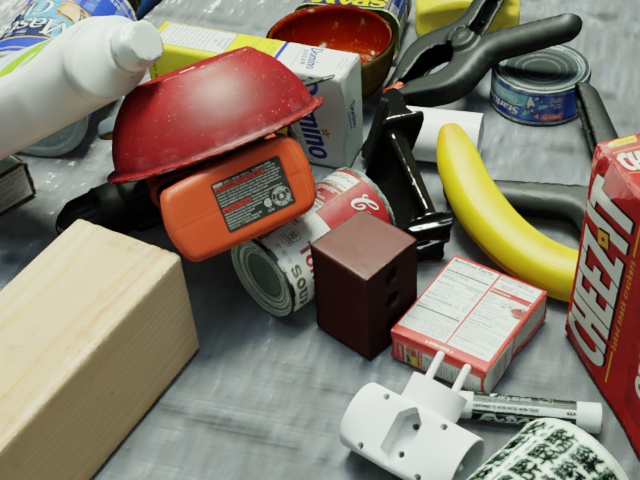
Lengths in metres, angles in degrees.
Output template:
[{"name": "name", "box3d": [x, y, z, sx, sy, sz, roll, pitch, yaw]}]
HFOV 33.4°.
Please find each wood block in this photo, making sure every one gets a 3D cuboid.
[{"name": "wood block", "box3d": [-0.173, 0.092, 0.661, 0.090, 0.091, 0.205, 18, 47, 24]}]

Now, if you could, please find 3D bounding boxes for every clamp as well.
[{"name": "clamp", "box3d": [0.135, -0.163, 0.909, 0.171, 0.039, 0.120, -43, 40, 0]}, {"name": "clamp", "box3d": [0.207, -0.029, 0.800, 0.164, 0.036, 0.210, -32, 51, -15]}]

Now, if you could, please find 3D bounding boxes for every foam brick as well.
[{"name": "foam brick", "box3d": [0.031, 0.030, 0.721, 0.051, 0.078, 0.052, 31, 53, 34]}]

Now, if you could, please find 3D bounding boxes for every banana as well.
[{"name": "banana", "box3d": [0.145, -0.011, 0.768, 0.198, 0.037, 0.069, 38, 78, 27]}]

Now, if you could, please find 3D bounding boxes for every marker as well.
[{"name": "marker", "box3d": [0.115, 0.106, 0.672, 0.121, 0.020, 0.020, 4, 43, 10]}]

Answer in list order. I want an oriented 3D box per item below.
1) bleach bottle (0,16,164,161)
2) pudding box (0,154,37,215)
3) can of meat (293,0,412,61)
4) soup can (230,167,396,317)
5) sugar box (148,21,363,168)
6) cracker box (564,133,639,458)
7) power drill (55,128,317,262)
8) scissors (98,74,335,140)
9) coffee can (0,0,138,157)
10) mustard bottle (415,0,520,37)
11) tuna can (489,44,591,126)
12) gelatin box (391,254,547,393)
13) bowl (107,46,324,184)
[{"name": "bleach bottle", "box3d": [-0.208, -0.099, 0.750, 0.251, 0.068, 0.102, -13, 33, 39]}, {"name": "pudding box", "box3d": [-0.302, -0.041, 0.860, 0.090, 0.039, 0.113, 32, 55, 32]}, {"name": "can of meat", "box3d": [0.033, -0.214, 1.007, 0.102, 0.057, 0.084, 7, 41, 12]}, {"name": "soup can", "box3d": [-0.005, 0.001, 0.764, 0.102, 0.068, 0.069, -34, 50, -28]}, {"name": "sugar box", "box3d": [-0.053, -0.120, 0.883, 0.176, 0.093, 0.048, 14, 46, 20]}, {"name": "cracker box", "box3d": [0.217, 0.063, 0.602, 0.072, 0.164, 0.214, -11, 43, -10]}, {"name": "power drill", "box3d": [-0.095, -0.034, 0.766, 0.184, 0.057, 0.188, -28, 18, -14]}, {"name": "scissors", "box3d": [-0.093, -0.102, 0.835, 0.202, 0.016, 0.096, -15, -7, 39]}, {"name": "coffee can", "box3d": [-0.228, -0.155, 0.931, 0.103, 0.103, 0.140, 5, 43, 11]}, {"name": "mustard bottle", "box3d": [0.144, -0.258, 1.044, 0.096, 0.058, 0.191, 2, 42, 6]}, {"name": "tuna can", "box3d": [0.191, -0.137, 0.924, 0.086, 0.034, 0.086, -3, 42, 2]}, {"name": "gelatin box", "box3d": [0.101, 0.057, 0.720, 0.073, 0.030, 0.089, 22, 48, 29]}, {"name": "bowl", "box3d": [-0.081, -0.094, 0.741, 0.162, 0.055, 0.162, -19, 13, 5]}]
